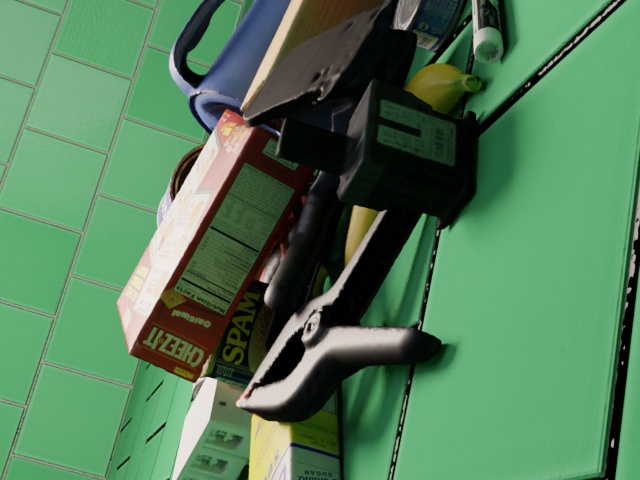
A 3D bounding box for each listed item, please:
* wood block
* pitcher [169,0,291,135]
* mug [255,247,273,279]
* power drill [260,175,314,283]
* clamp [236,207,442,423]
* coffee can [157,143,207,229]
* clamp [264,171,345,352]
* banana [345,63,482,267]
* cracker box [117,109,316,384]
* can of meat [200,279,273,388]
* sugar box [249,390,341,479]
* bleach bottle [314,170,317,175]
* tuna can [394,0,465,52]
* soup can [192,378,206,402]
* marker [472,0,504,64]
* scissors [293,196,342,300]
[{"bbox_3d":[0.016,-0.196,0.979,0.206,0.090,0.090,-67,12,-19],"label":"wood block"},{"bbox_3d":[-0.032,-0.208,1.091,0.242,0.145,0.149,-63,-36,-18],"label":"pitcher"},{"bbox_3d":[-0.097,0.015,1.230,0.093,0.117,0.082,-21,-36,-59],"label":"mug"},{"bbox_3d":[-0.046,0.025,1.093,0.184,0.057,0.188,-96,26,-64],"label":"power drill"},{"bbox_3d":[0.012,0.068,0.715,0.210,0.036,0.164,-48,23,27],"label":"clamp"},{"bbox_3d":[-0.111,-0.034,1.101,0.140,0.102,0.103,141,146,-73],"label":"coffee can"},{"bbox_3d":[-0.009,0.004,0.842,0.120,0.039,0.171,109,178,-75],"label":"clamp"},{"bbox_3d":[0.058,-0.056,0.774,0.069,0.037,0.198,-83,16,-52],"label":"banana"},{"bbox_3d":[-0.093,-0.001,0.932,0.214,0.072,0.164,-61,18,4],"label":"cracker box"},{"bbox_3d":[-0.057,0.088,0.979,0.057,0.084,0.102,141,145,-70],"label":"can of meat"},{"bbox_3d":[-0.021,0.167,0.785,0.176,0.048,0.093,-88,20,-58],"label":"sugar box"},{"bbox_3d":[-0.048,-0.090,1.278,0.251,0.068,0.102,-138,66,-80],"label":"bleach bottle"},{"bbox_3d":[0.089,-0.195,0.845,0.086,0.033,0.086,-163,90,-79],"label":"tuna can"},{"bbox_3d":[-0.100,0.135,1.159,0.102,0.068,0.069,-88,19,-52],"label":"soup can"},{"bbox_3d":[0.112,-0.161,0.722,0.121,0.020,0.020,-84,16,-46],"label":"marker"},{"bbox_3d":[-0.006,0.001,0.935,0.096,0.016,0.202,-36,51,57],"label":"scissors"}]
